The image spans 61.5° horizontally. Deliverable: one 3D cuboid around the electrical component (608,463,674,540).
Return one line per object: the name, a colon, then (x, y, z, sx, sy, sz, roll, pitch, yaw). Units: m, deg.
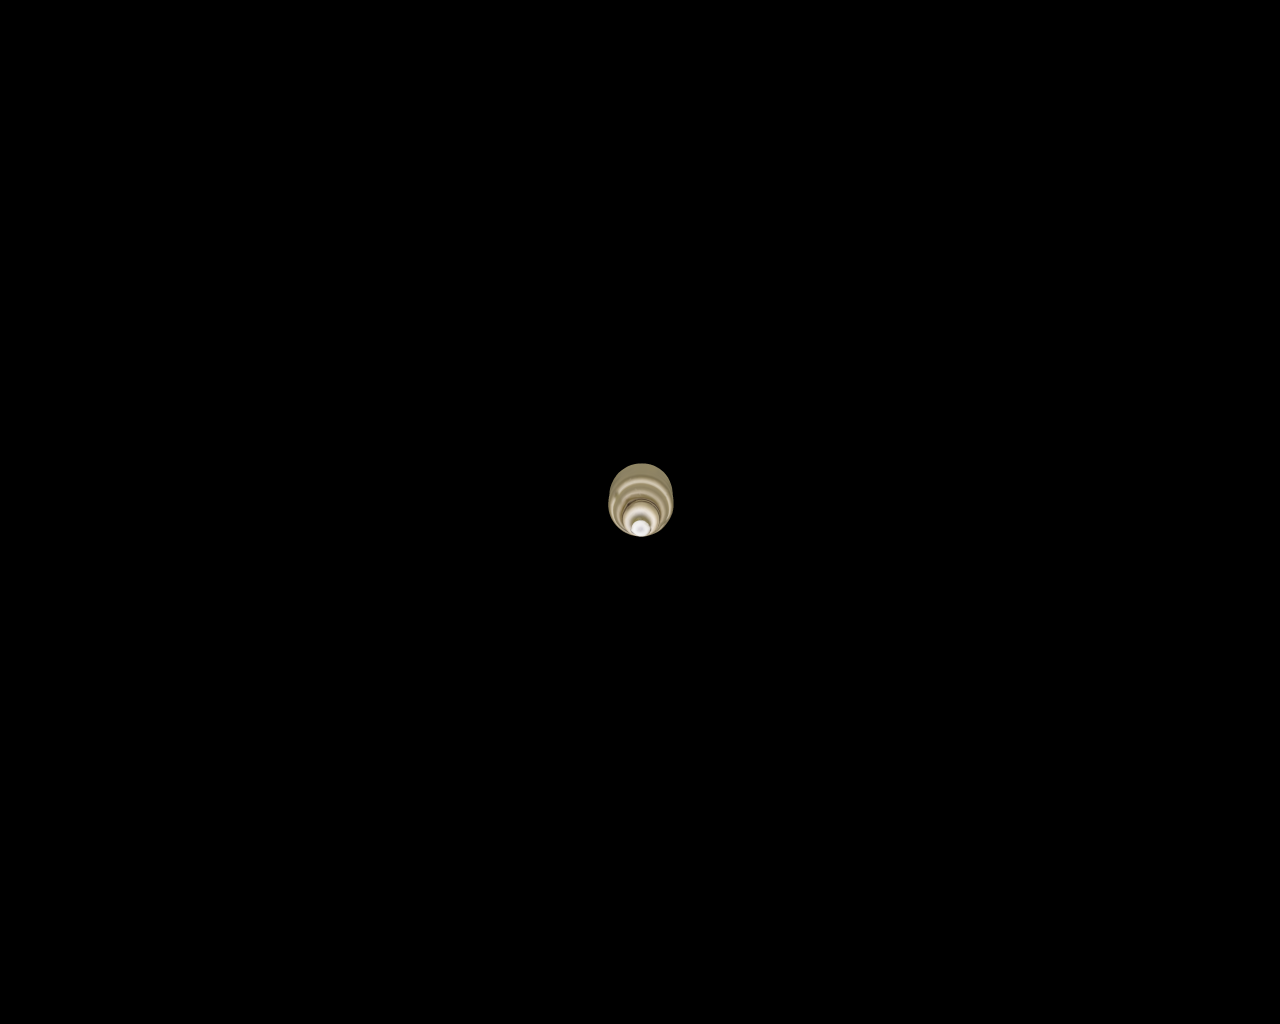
electrical component: (0.001, -0.003, 0.650, 0.040, 0.040, 0.078, 0, 18, 0)
